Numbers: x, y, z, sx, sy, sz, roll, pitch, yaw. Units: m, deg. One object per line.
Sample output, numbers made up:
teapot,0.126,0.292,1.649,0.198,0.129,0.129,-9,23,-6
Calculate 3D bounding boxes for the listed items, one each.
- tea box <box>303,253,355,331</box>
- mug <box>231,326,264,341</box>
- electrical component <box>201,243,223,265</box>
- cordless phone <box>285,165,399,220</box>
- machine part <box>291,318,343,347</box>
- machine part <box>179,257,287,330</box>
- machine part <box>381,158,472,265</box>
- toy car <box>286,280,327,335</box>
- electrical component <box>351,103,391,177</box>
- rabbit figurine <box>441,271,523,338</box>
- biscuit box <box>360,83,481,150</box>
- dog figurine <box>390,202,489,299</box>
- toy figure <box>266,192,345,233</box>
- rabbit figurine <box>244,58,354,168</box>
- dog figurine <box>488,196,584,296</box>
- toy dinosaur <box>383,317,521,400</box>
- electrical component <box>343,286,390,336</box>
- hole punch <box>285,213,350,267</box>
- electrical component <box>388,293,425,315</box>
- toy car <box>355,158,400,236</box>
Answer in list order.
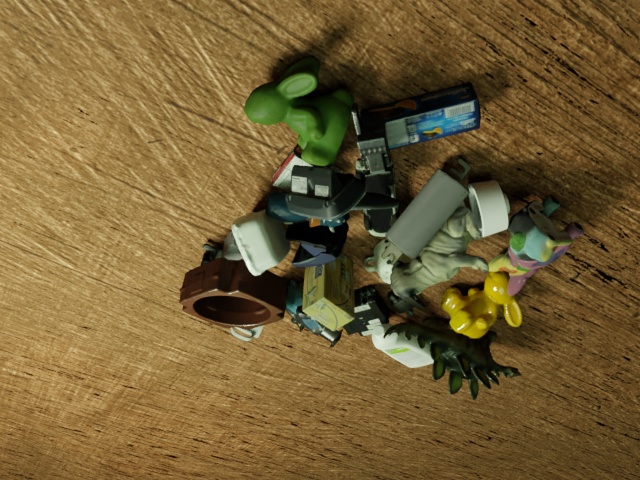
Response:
tea box,0.020,0.098,1.169,0.068,0.170,0.098,-35,122,31
mug,-0.189,0.193,1.322,0.107,0.109,0.080,24,140,-2
electrical component,-0.226,0.052,1.228,0.102,0.045,0.078,16,104,-16
cordless phone,0.045,-0.083,0.988,0.184,0.147,0.088,0,99,-41
machine part,-0.010,0.215,1.348,0.139,0.039,0.084,29,128,16
machine part,-0.189,0.121,1.188,0.201,0.087,0.201,-22,140,37
machine part,0.207,-0.050,1.039,0.079,0.079,0.243,34,101,-26
toy car,-0.026,0.144,1.257,0.103,0.162,0.109,-47,121,-15
electrical component,0.086,-0.172,0.888,0.048,0.075,0.119,-8,128,11
rabbit figurine,0.392,0.146,1.239,0.162,0.122,0.173,28,110,-13
biscuit box,0.173,-0.211,0.938,0.203,0.063,0.059,-11,132,13
dog figurine,0.223,0.019,1.093,0.191,0.172,0.121,-14,170,2
toy figure,-0.027,-0.058,1.047,0.154,0.058,0.064,10,145,-10
rabbit figurine,-0.038,-0.217,0.902,0.170,0.121,0.159,16,126,-15
dog figurine,0.416,0.027,1.098,0.191,0.108,0.219,-17,148,-39
toy dinosaur,0.325,0.266,1.298,0.471,0.199,0.105,26,127,-23
electrical component,0.106,0.179,1.322,0.115,0.058,0.134,-14,132,18
hole punch,-0.002,-0.003,1.105,0.116,0.142,0.092,9,134,13
electrical component,0.210,0.151,1.313,0.063,0.021,0.094,-34,123,29
toy car,0.117,-0.086,1.067,0.074,0.056,0.201,-2,133,14
